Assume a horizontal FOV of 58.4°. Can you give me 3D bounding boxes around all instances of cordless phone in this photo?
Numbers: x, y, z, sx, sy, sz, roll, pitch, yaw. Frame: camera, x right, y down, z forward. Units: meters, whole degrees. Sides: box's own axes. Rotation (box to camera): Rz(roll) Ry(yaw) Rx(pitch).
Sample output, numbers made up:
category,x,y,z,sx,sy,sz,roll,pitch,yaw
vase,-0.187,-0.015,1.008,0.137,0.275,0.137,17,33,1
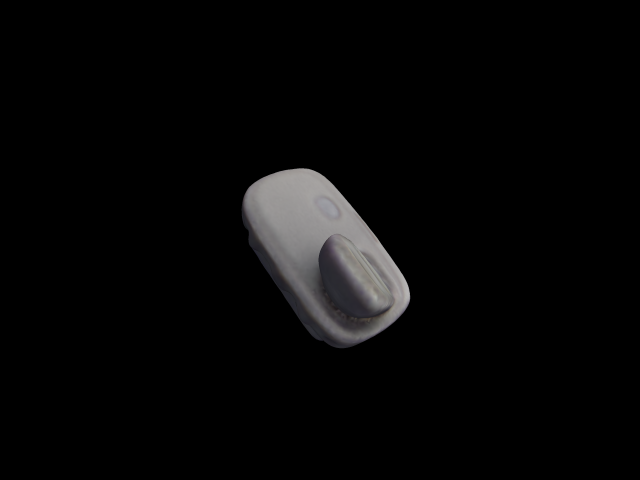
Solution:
category,x,y,z,sx,sy,sz,roll,pitch,yaw
cordless phone,0.004,0.001,0.400,0.094,0.185,0.147,-38,80,-7
